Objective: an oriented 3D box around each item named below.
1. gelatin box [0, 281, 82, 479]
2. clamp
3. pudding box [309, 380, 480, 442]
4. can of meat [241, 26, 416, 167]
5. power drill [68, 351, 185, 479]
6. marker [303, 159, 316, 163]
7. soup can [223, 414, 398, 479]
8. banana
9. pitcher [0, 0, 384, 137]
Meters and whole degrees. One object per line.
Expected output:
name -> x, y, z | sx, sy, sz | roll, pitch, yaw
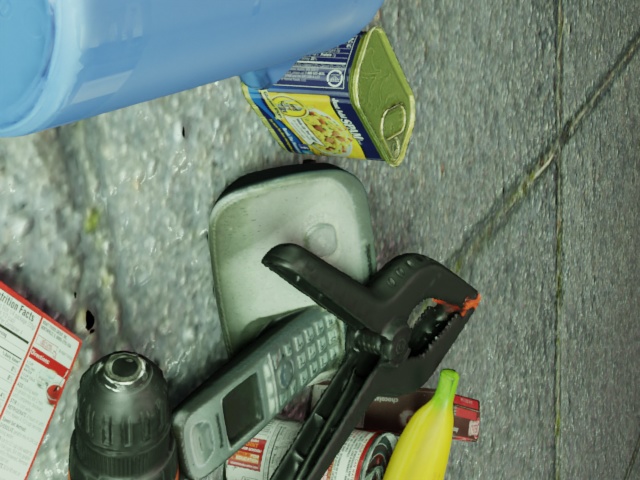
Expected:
gelatin box -> -0.150, 0.067, 0.470 | 0.073, 0.030, 0.089 | 51, 52, -55
clamp -> 0.031, 0.072, 0.658 | 0.209, 0.036, 0.164 | -10, 112, -51
pudding box -> 0.060, 0.134, 0.831 | 0.090, 0.114, 0.039 | 30, 65, -63
can of meat -> 0.007, -0.094, 0.698 | 0.102, 0.084, 0.057 | 53, 49, -56
power drill -> -0.123, 0.160, 0.473 | 0.187, 0.057, 0.184 | -53, 159, -43
marker -> -0.005, 0.001, 0.772 | 0.020, 0.020, 0.121 | -34, 126, -58
soup can -> -0.005, 0.153, 0.711 | 0.068, 0.102, 0.068 | -25, 118, -61
banana -> 0.045, 0.173, 0.649 | 0.069, 0.037, 0.197 | 76, 30, -49
pitcher -> -0.071, -0.137, 0.476 | 0.149, 0.145, 0.242 | 59, 36, -3
